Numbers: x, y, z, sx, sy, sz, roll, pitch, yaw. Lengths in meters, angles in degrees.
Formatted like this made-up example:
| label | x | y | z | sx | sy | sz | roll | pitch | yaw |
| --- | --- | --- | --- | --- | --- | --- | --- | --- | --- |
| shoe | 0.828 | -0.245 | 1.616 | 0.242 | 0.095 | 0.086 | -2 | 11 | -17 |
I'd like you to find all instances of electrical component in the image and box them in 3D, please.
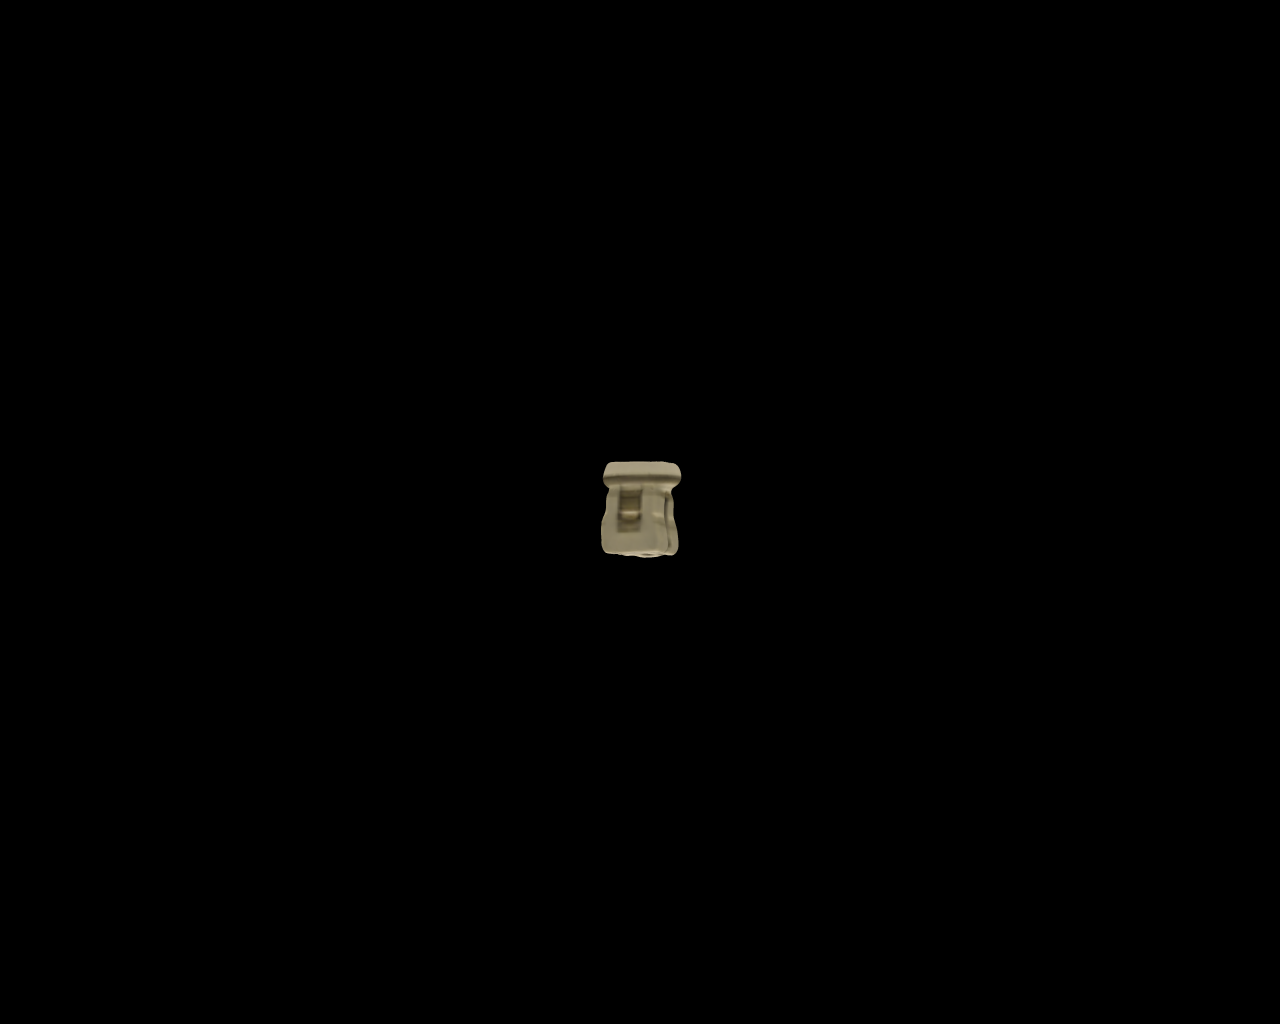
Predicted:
| label | x | y | z | sx | sy | sz | roll | pitch | yaw |
| --- | --- | --- | --- | --- | --- | --- | --- | --- | --- |
| electrical component | 0.001 | -0.003 | 0.650 | 0.048 | 0.055 | 0.066 | -1 | -5 | 15 |
